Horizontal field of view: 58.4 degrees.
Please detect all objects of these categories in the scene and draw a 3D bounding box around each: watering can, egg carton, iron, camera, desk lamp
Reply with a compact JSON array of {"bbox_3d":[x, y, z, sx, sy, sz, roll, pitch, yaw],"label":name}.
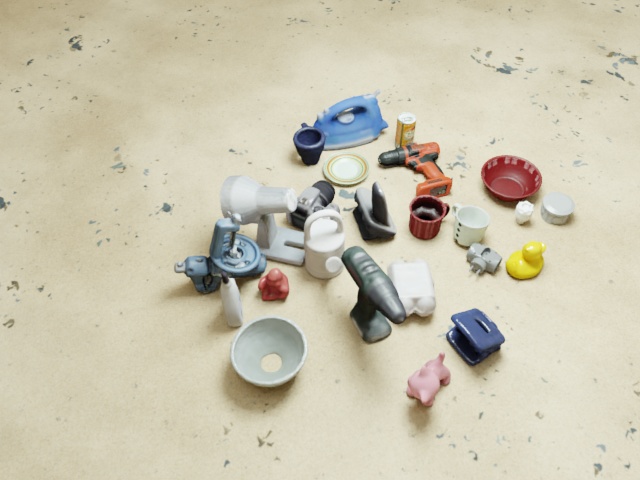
[{"bbox_3d":[0.015,0.004,1.357,0.101,0.194,0.172,-30,57,-20],"label":"watering can"},{"bbox_3d":[0.215,0.112,1.346,0.107,0.069,0.150,-4,52,-1],"label":"egg carton"},{"bbox_3d":[0.068,-0.353,1.667,0.258,0.141,0.118,-19,54,-13],"label":"iron"},{"bbox_3d":[-0.002,-0.094,1.493,0.143,0.101,0.137,23,56,18],"label":"camera"},{"bbox_3d":[-0.128,-0.057,1.396,0.203,0.214,0.118,12,53,11],"label":"desk lamp"}]

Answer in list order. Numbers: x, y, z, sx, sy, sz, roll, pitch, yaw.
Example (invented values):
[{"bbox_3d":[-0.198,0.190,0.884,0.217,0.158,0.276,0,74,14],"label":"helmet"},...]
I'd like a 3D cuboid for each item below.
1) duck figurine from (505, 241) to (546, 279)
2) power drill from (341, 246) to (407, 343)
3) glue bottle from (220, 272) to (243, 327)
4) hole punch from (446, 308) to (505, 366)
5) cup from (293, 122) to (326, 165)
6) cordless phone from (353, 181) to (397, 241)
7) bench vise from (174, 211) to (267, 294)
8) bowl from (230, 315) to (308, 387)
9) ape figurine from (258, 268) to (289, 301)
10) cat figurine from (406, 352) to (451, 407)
[{"bbox_3d":[0.502,0.040,1.384,0.105,0.086,0.077,-24,55,-16],"label":"duck figurine"},{"bbox_3d":[0.116,0.132,1.245,0.076,0.208,0.229,-21,54,-14],"label":"power drill"},{"bbox_3d":[-0.202,0.123,1.284,0.037,0.173,0.078,-7,52,-3],"label":"glue bottle"},{"bbox_3d":[0.344,0.201,1.259,0.101,0.091,0.108,-27,56,-18],"label":"hole punch"},{"bbox_3d":[-0.033,-0.270,1.635,0.092,0.095,0.117,-14,53,-9],"label":"cup"},{"bbox_3d":[0.139,-0.100,1.440,0.094,0.185,0.147,-16,53,-10],"label":"cordless phone"},{"bbox_3d":[-0.231,0.036,1.322,0.208,0.220,0.121,-28,56,-19],"label":"bench vise"},{"bbox_3d":[-0.107,0.251,1.243,0.167,0.075,0.167,-1,52,1],"label":"bowl"},{"bbox_3d":[-0.106,0.099,1.351,0.077,0.092,0.076,30,59,23],"label":"ape figurine"},{"bbox_3d":[0.224,0.285,1.180,0.067,0.118,0.128,30,59,23],"label":"cat figurine"}]
